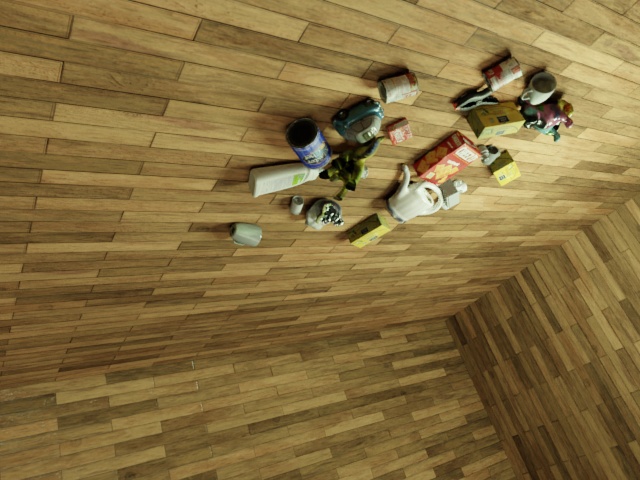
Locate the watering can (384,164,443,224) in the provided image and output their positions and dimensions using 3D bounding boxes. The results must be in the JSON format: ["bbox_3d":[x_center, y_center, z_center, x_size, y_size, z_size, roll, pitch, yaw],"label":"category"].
[{"bbox_3d":[0.356,-0.179,2.085,0.222,0.106,0.343,-33,138,26],"label":"watering can"}]

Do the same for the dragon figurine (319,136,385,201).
[{"bbox_3d":[0.128,-0.271,1.668,0.404,0.121,0.248,-35,-166,52],"label":"dragon figurine"}]

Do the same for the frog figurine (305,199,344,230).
[{"bbox_3d":[0.006,-0.101,2.000,0.138,0.122,0.159,-17,-169,-25],"label":"frog figurine"}]
